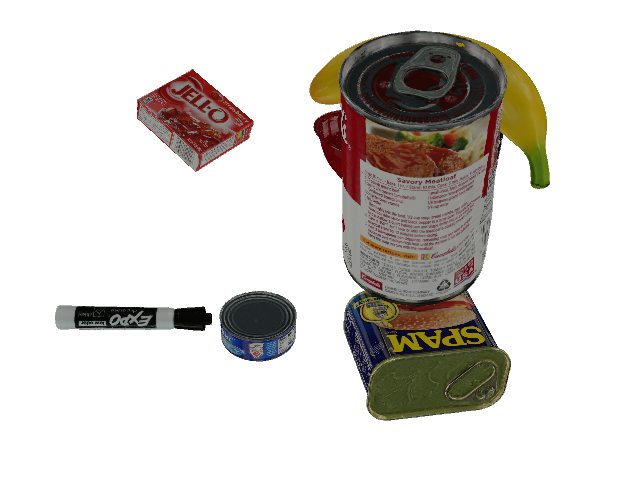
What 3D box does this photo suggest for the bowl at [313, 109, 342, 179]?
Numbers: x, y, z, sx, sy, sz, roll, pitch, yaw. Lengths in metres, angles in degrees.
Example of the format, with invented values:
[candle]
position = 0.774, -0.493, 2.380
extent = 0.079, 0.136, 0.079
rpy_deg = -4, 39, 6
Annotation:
[bowl]
position = 0.068, -0.096, 1.212
extent = 0.162, 0.055, 0.162
rpy_deg = 7, 27, -4

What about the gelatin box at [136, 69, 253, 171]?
[gelatin box]
position = -0.122, -0.118, 1.029
extent = 0.073, 0.089, 0.030
rpy_deg = -36, -20, -34

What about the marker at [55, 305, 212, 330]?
[marker]
position = -0.145, 0.060, 0.830
extent = 0.121, 0.020, 0.020
rpy_deg = 0, 0, 4

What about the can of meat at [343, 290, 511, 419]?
[can of meat]
position = 0.073, 0.076, 0.765
extent = 0.102, 0.057, 0.084
rpy_deg = -5, 36, -12

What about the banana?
[banana]
position = 0.067, -0.095, 0.655
extent = 0.198, 0.069, 0.037
rpy_deg = 28, 7, 42

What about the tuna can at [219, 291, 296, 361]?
[tuna can]
position = -0.070, 0.096, 1.195
extent = 0.086, 0.034, 0.086
rpy_deg = 1, 36, -1

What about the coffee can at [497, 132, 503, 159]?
[coffee can]
position = 0.101, -0.079, 0.905
extent = 0.102, 0.140, 0.103
rpy_deg = 4, 34, -3

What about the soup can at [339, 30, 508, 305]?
[soup can]
position = 0.043, -0.030, 0.464
extent = 0.068, 0.102, 0.068
rpy_deg = -1, 43, 1
